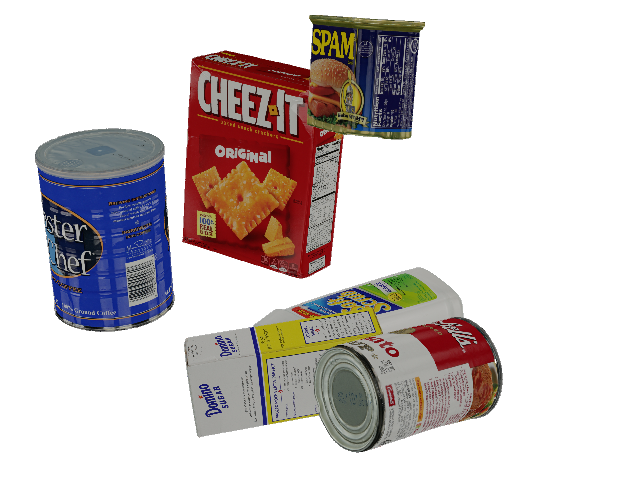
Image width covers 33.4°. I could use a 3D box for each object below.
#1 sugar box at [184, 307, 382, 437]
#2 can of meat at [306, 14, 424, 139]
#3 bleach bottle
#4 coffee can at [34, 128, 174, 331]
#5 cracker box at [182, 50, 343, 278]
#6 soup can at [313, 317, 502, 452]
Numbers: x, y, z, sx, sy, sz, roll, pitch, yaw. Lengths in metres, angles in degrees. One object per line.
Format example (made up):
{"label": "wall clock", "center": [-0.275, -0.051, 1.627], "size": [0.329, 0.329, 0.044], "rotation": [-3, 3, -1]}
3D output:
{"label": "sugar box", "center": [-0.032, 0.120, 0.972], "size": [0.176, 0.093, 0.048], "rotation": [-7, 36, -6]}
{"label": "can of meat", "center": [0.030, -0.123, 0.792], "size": [0.057, 0.084, 0.102], "rotation": [-3, 14, -27]}
{"label": "bleach bottle", "center": [0.028, 0.098, 1.182], "size": [0.250, 0.068, 0.103], "rotation": [-14, 32, -26]}
{"label": "coffee can", "center": [-0.176, -0.010, 0.883], "size": [0.103, 0.140, 0.103], "rotation": [-1, 25, 0]}
{"label": "cracker box", "center": [-0.064, -0.082, 1.153], "size": [0.164, 0.214, 0.072], "rotation": [17, 25, 27]}
{"label": "soup can", "center": [0.055, 0.090, 0.674], "size": [0.102, 0.068, 0.069], "rotation": [-9, 5, -36]}
